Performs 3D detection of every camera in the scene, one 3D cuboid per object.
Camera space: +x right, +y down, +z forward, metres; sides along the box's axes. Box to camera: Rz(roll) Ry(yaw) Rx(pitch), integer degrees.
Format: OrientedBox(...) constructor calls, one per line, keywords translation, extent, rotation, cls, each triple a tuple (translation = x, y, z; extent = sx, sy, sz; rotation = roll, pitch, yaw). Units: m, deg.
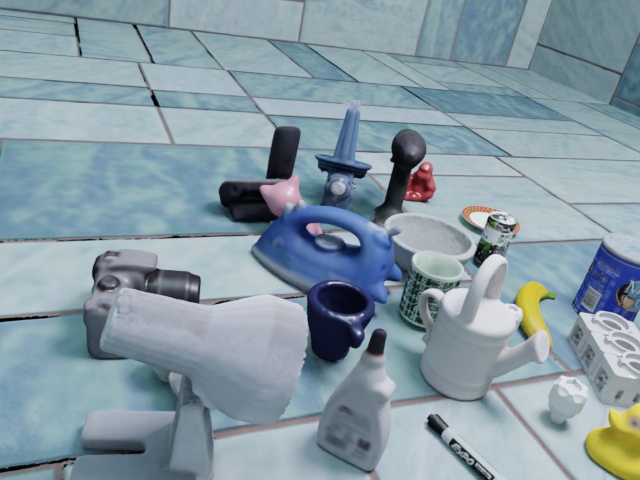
OrientedBox(translation=(-0.227, 0.073, 0.750), extent=(0.137, 0.101, 0.143), rotation=(5, 29, -13), cls="camera")

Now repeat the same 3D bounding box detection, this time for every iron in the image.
OrientedBox(translation=(0.008, 0.003, 0.923), extent=(0.257, 0.141, 0.119), rotation=(20, 29, 15), cls="iron")

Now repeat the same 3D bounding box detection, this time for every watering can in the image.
OrientedBox(translation=(0.211, 0.109, 0.753), extent=(0.172, 0.194, 0.101), rotation=(18, 29, 12), cls="watering can")

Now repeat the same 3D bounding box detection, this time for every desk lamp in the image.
OrientedBox(translation=(-0.126, 0.142, 0.544), extent=(0.203, 0.213, 0.117), rotation=(5, 29, -13), cls="desk lamp")

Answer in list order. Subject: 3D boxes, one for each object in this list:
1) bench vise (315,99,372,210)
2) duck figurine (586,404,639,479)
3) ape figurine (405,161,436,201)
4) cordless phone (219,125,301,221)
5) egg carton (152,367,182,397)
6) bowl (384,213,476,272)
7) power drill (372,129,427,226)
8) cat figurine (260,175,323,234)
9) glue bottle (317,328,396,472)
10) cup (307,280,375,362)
OrientedBox(translation=(0.059, -0.160, 1.156), extent=(0.122, 0.220, 0.207), rotation=(3, 29, -15), cls="bench vise")
OrientedBox(translation=(0.390, 0.240, 0.696), extent=(0.104, 0.086, 0.077), rotation=(17, 29, 10), cls="duck figurine")
OrientedBox(translation=(0.233, -0.137, 1.315), extent=(0.077, 0.092, 0.076), rotation=(26, 31, 25), cls="ape figurine")
OrientedBox(translation=(-0.109, -0.133, 1.080), extent=(0.148, 0.185, 0.094), rotation=(-3, 32, -26), cls="cordless phone")
OrientedBox(translation=(-0.126, 0.139, 0.702), extent=(0.107, 0.069, 0.151), rotation=(33, 35, 33), cls="egg carton")
OrientedBox(translation=(0.189, 0.020, 1.032), extent=(0.167, 0.075, 0.167), rotation=(9, 28, -5), cls="bowl")
OrientedBox(translation=(0.161, -0.122, 1.139), extent=(0.075, 0.208, 0.229), rotation=(12, 28, 1), cls="power drill")
OrientedBox(translation=(-0.048, -0.055, 1.033), extent=(0.127, 0.118, 0.067), rotation=(24, 31, 22), cls="cat figurine")
OrientedBox(translation=(0.047, 0.165, 0.610), extent=(0.078, 0.173, 0.037), rotation=(23, 30, 20), cls="glue bottle")
OrientedBox(translation=(0.026, 0.122, 0.763), extent=(0.092, 0.095, 0.117), rotation=(-1, 31, -22), cls="cup")
